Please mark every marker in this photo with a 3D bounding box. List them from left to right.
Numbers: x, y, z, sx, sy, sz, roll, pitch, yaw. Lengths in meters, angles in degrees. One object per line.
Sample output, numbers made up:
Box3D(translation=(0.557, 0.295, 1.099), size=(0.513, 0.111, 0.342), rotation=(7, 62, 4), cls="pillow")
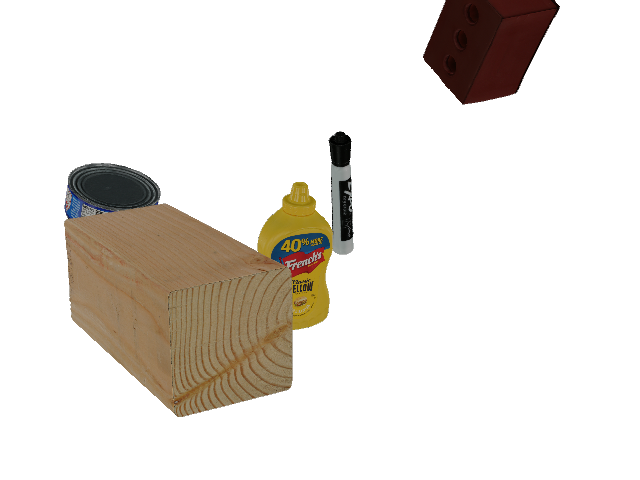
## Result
Box3D(translation=(0.018, -0.041, 0.927), size=(0.020, 0.121, 0.020), rotation=(-2, 37, 1), cls="marker")

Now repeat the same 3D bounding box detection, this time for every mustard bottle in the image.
Box3D(translation=(-0.031, 0.017, 1.329), size=(0.096, 0.192, 0.058), rotation=(-7, 28, -22), cls="mustard bottle")

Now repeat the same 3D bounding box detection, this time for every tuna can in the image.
Box3D(translation=(-0.194, -0.037, 0.995), size=(0.086, 0.034, 0.086), rotation=(12, 29, -7), cls="tuna can")

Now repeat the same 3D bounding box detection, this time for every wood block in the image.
Box3D(translation=(-0.109, 0.042, 0.782), size=(0.090, 0.090, 0.206), rotation=(-10, 19, -30), cls="wood block")

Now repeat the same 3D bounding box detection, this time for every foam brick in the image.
Box3D(translation=(0.113, -0.139, 0.715), size=(0.051, 0.053, 0.078), rotation=(-18, -33, -30), cls="foam brick")
